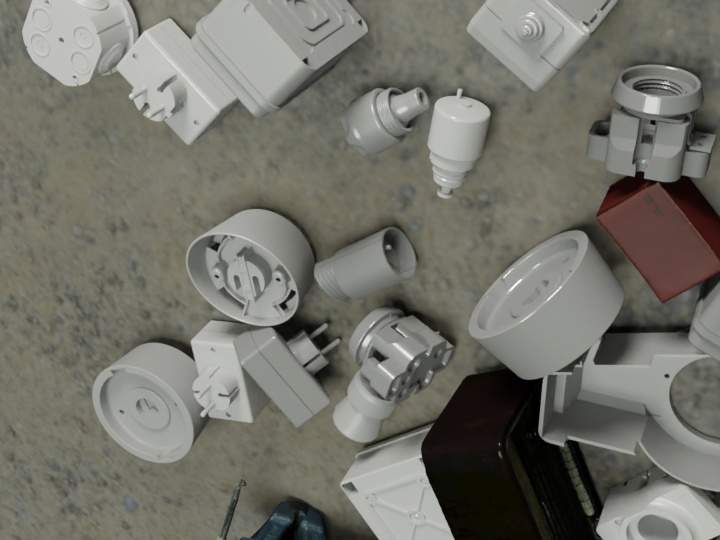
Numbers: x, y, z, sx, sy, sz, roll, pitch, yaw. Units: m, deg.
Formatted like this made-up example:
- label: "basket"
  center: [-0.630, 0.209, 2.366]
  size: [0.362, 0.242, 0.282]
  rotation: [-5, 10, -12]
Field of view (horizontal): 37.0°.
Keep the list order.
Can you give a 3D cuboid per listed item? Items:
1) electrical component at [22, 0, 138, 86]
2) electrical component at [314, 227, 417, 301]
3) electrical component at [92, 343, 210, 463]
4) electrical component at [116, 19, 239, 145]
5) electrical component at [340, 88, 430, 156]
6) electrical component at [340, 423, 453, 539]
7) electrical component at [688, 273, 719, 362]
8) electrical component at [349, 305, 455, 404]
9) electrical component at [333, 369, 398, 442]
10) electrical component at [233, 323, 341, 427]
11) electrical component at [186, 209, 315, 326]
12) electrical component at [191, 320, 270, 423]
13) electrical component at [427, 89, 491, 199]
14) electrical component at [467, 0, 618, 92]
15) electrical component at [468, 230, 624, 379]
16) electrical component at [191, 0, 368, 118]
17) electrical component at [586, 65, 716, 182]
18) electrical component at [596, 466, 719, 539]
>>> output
- label: "electrical component"
  center: [-0.220, -0.188, 0.847]
  size: [0.080, 0.051, 0.080]
  rotation: [12, 123, 20]
- label: "electrical component"
  center: [0.000, 0.000, 0.854]
  size: [0.081, 0.043, 0.043]
  rotation: [-23, 106, 35]
- label: "electrical component"
  center: [-0.187, 0.119, 1.005]
  size: [0.108, 0.060, 0.108]
  rotation: [12, 123, 20]
- label: "electrical component"
  center: [-0.149, -0.138, 0.826]
  size: [0.083, 0.075, 0.047]
  rotation: [47, 127, -5]
- label: "electrical component"
  center: [0.021, -0.112, 0.779]
  size: [0.062, 0.043, 0.043]
  rotation: [-22, 107, 33]
- label: "electrical component"
  center: [0.058, 0.197, 0.933]
  size: [0.109, 0.056, 0.108]
  rotation: [-26, 104, 35]
- label: "electrical component"
  center: [0.283, 0.039, 0.716]
  size: [0.113, 0.078, 0.057]
  rotation: [31, 124, 6]
- label: "electrical component"
  center: [0.029, 0.065, 0.863]
  size: [0.057, 0.078, 0.058]
  rotation: [39, 131, 28]
- label: "electrical component"
  center: [0.007, 0.113, 0.916]
  size: [0.045, 0.045, 0.055]
  rotation: [33, 127, 5]
- label: "electrical component"
  center: [-0.052, 0.075, 0.919]
  size: [0.076, 0.047, 0.083]
  rotation: [-37, 115, 0]
- label: "electrical component"
  center: [-0.088, 0.000, 0.884]
  size: [0.099, 0.064, 0.099]
  rotation: [12, 122, 20]
- label: "electrical component"
  center: [-0.123, 0.100, 0.953]
  size: [0.047, 0.075, 0.083]
  rotation: [4, 120, 24]
- label: "electrical component"
  center: [0.068, -0.088, 0.771]
  size: [0.040, 0.040, 0.078]
  rotation: [20, 125, 15]
- label: "electrical component"
  center: [0.111, -0.156, 0.674]
  size: [0.062, 0.096, 0.061]
  rotation: [42, 129, -1]
- label: "electrical component"
  center: [0.138, 0.030, 0.768]
  size: [0.060, 0.108, 0.108]
  rotation: [46, 127, -12]
- label: "electrical component"
  center: [-0.054, -0.162, 0.742]
  size: [0.078, 0.113, 0.057]
  rotation: [48, 124, -6]
- label: "electrical component"
  center: [0.190, -0.096, 0.696]
  size: [0.078, 0.058, 0.057]
  rotation: [13, 126, 20]
- label: "electrical component"
  center: [0.237, 0.191, 0.842]
  size: [0.050, 0.055, 0.089]
  rotation: [47, 127, -5]
